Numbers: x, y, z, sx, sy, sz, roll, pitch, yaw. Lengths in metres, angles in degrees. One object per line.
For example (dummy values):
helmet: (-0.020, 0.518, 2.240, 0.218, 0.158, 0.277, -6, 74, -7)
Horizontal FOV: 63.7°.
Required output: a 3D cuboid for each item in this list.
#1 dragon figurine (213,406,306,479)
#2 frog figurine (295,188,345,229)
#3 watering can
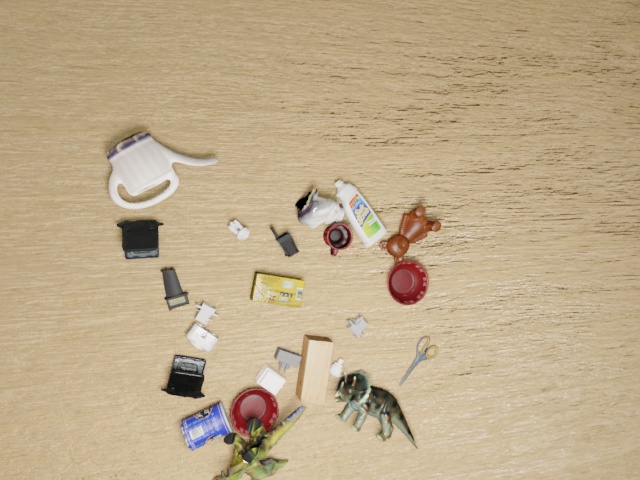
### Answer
dragon figurine: (-0.186, 0.702, 1.695, 0.411, 0.237, 0.125, -29, 45, -3)
frog figurine: (0.005, -0.089, 1.771, 0.158, 0.135, 0.125, 33, 25, -21)
watering can: (-0.520, -0.245, 1.636, 0.350, 0.223, 0.104, -32, 8, -13)
